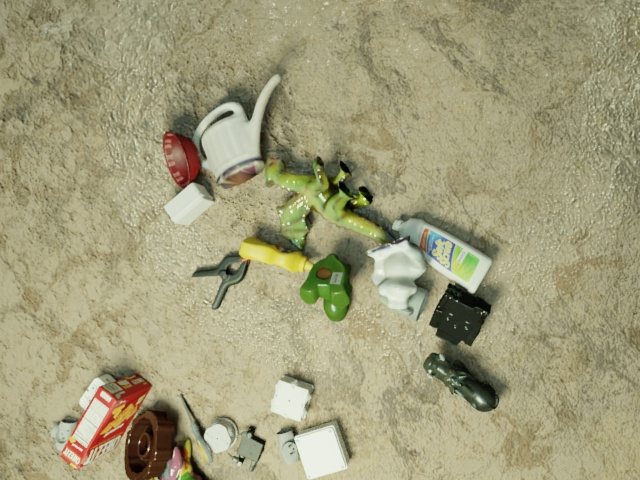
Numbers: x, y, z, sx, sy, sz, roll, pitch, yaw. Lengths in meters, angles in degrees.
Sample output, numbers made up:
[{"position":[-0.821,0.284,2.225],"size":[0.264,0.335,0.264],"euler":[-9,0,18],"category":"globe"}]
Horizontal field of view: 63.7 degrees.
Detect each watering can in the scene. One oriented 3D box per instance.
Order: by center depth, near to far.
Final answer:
[{"position":[-0.209,-0.274,1.371],"size":[0.344,0.226,0.104],"euler":[-26,-10,28],"category":"watering can"}]

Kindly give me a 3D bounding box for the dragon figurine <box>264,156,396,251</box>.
[{"position":[0.004,-0.068,1.343],"size":[0.240,0.411,0.123],"euler":[-38,-2,25],"category":"dragon figurine"}]

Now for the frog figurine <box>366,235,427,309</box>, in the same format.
[{"position":[0.192,0.082,1.234],"size":[0.137,0.160,0.122],"euler":[-17,-8,5],"category":"frog figurine"}]
